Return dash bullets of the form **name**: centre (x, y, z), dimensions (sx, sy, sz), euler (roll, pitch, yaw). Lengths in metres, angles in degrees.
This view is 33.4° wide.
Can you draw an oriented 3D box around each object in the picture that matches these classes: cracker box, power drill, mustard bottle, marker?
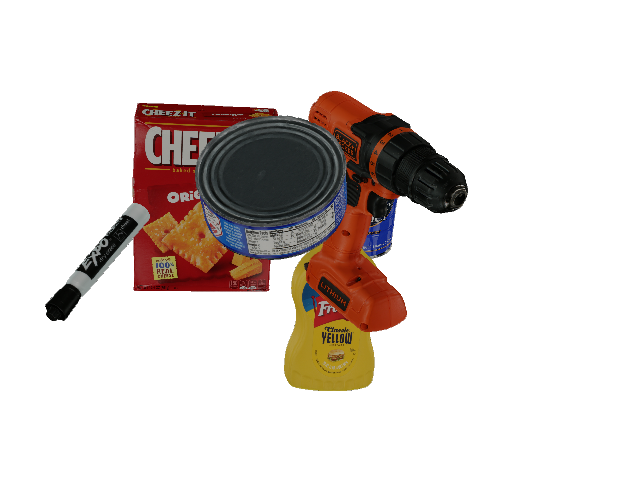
- **cracker box**: centre (-0.136, -0.047, 1.248), dimensions (0.164, 0.214, 0.072), euler (2, 22, -7)
- **power drill**: centre (0.050, -0.017, 0.925), dimensions (0.057, 0.188, 0.185), euler (-13, 36, -32)
- **mustard bottle**: centre (0.016, 0.063, 1.139), dimensions (0.096, 0.192, 0.058), euler (2, 15, -11)
- **marker**: centre (-0.172, 0.017, 0.824), dimensions (0.020, 0.020, 0.121), euler (0, 42, 37)

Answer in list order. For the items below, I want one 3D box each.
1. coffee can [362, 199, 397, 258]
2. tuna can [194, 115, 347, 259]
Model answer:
- **coffee can**: centre (0.046, -0.061, 1.329), dimensions (0.103, 0.140, 0.103), euler (4, 27, -2)
- **tuna can**: centre (-0.027, -0.031, 0.611), dimensions (0.086, 0.086, 0.034), euler (0, -40, 5)
